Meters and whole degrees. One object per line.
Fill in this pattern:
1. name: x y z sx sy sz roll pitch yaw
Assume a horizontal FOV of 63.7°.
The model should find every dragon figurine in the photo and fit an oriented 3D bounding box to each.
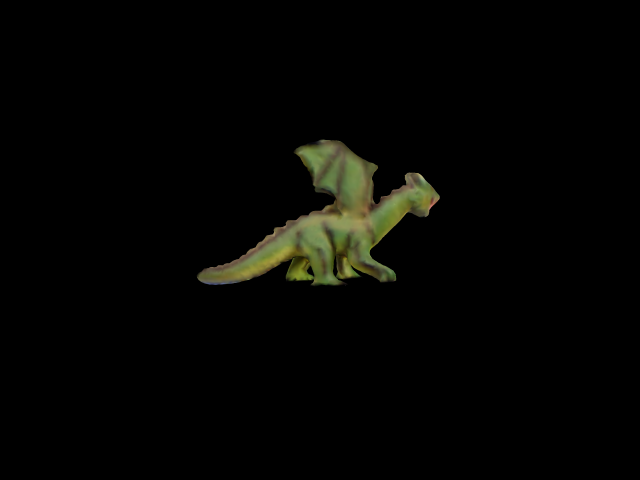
1. dragon figurine: 0.003 -0.043 0.850 0.410 0.242 0.122 -1 4 -7
